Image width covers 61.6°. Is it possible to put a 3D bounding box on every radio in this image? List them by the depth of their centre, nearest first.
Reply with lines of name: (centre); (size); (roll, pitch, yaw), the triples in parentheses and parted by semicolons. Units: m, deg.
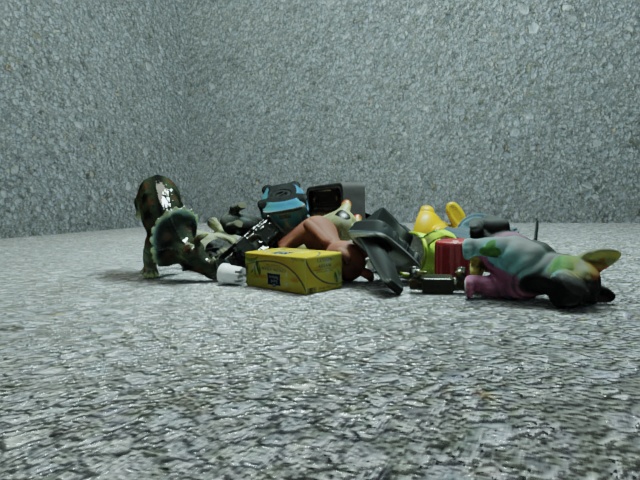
radio: (0.038, -0.088, 1.473); (0.073, 0.131, 0.230); (0, 2, -28)

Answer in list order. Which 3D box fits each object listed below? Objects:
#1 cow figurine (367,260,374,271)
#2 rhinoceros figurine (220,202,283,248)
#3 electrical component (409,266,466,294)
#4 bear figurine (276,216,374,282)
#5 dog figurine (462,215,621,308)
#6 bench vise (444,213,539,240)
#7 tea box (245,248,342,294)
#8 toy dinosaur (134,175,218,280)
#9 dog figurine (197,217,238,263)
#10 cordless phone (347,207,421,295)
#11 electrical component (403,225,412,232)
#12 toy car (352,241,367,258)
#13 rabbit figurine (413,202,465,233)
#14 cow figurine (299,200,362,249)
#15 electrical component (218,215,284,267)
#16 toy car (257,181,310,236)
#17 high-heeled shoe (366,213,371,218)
cow figurine: (0.189, 0.033, 1.184); (0.167, 0.068, 0.098); (-9, 14, -38)
rhinoceros figurine: (-0.144, -0.018, 1.276); (0.190, 0.073, 0.112); (20, -35, -23)
electrical component: (0.203, 0.066, 0.913); (0.102, 0.045, 0.078); (1, 6, 18)
bear figurine: (0.013, 0.037, 1.082); (0.120, 0.132, 0.196); (37, 12, -38)
dog figurine: (0.337, 0.036, 0.831); (0.219, 0.108, 0.191); (5, 26, 21)
bench vise: (0.405, 0.000, 1.228); (0.224, 0.128, 0.240); (1, 12, 37)
tea box: (-0.051, 0.054, 0.999); (0.170, 0.068, 0.098); (4, 7, 43)
toy dinosaur: (-0.342, -0.062, 1.169); (0.131, 0.192, 0.405); (-6, 50, -31)
dog figurine: (-0.226, 0.028, 1.279); (0.172, 0.121, 0.191); (-17, 26, -41)
cordless phone: (0.134, 0.042, 0.971); (0.146, 0.089, 0.184); (39, 20, -34)
electrical component: (0.194, -0.003, 1.310); (0.119, 0.047, 0.075); (43, 31, 8)
toy car: (0.112, 0.014, 1.329); (0.053, 0.089, 0.202); (1, 7, 26)
rabbit figurine: (0.353, -0.022, 1.495); (0.173, 0.162, 0.122); (20, 0, 23)
cow figurine: (-0.003, -0.004, 1.228); (0.195, 0.085, 0.127); (-24, 23, 19)
electrical component: (-0.152, 0.020, 1.120); (0.134, 0.058, 0.115); (-45, 6, -34)
toy car: (-0.080, -0.063, 1.199); (0.109, 0.102, 0.162); (-9, 25, -4)
high-heeled shoe: (0.187, -0.029, 1.441); (0.086, 0.145, 0.249); (-37, 8, -22)
